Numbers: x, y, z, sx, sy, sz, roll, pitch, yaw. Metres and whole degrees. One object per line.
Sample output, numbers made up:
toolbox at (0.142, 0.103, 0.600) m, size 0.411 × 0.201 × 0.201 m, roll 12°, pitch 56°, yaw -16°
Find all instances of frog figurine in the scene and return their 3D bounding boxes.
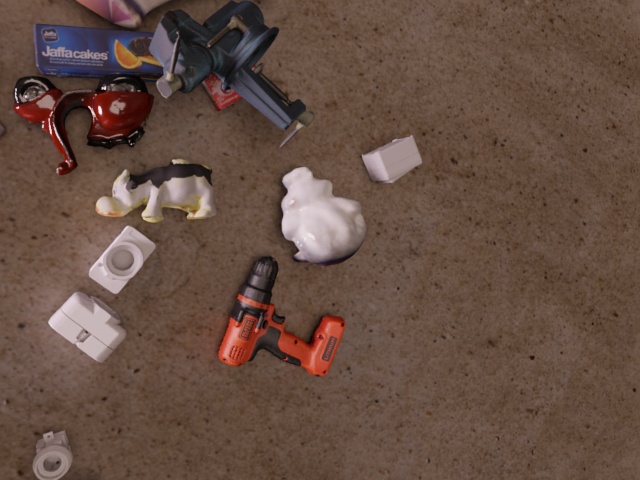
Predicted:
frog figurine at (0.003, -0.043, 0.845) m, size 0.137 × 0.157 × 0.124 m, roll -13°, pitch 19°, yaw -2°

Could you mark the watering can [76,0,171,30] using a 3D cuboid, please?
watering can at (-0.241, -0.403, 0.744) m, size 0.345 × 0.226 × 0.104 m, roll 31°, pitch -9°, yaw -19°
